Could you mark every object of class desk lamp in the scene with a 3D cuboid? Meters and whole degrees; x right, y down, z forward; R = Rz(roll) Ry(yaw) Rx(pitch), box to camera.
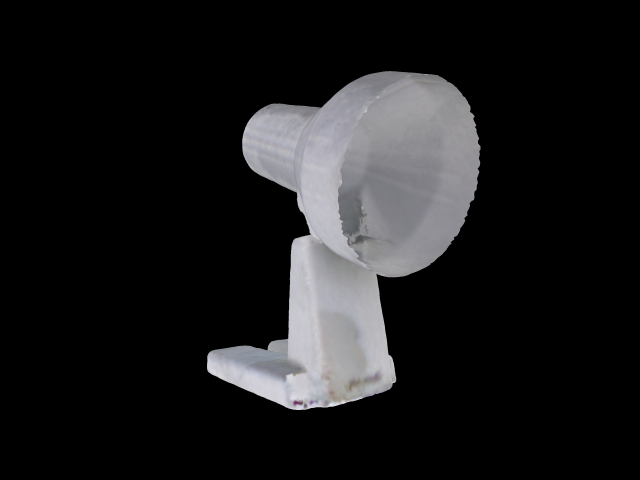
[{"bbox_3d":[0.004,0.001,0.400,0.118,0.213,0.202,0,0,-39],"label":"desk lamp"}]
